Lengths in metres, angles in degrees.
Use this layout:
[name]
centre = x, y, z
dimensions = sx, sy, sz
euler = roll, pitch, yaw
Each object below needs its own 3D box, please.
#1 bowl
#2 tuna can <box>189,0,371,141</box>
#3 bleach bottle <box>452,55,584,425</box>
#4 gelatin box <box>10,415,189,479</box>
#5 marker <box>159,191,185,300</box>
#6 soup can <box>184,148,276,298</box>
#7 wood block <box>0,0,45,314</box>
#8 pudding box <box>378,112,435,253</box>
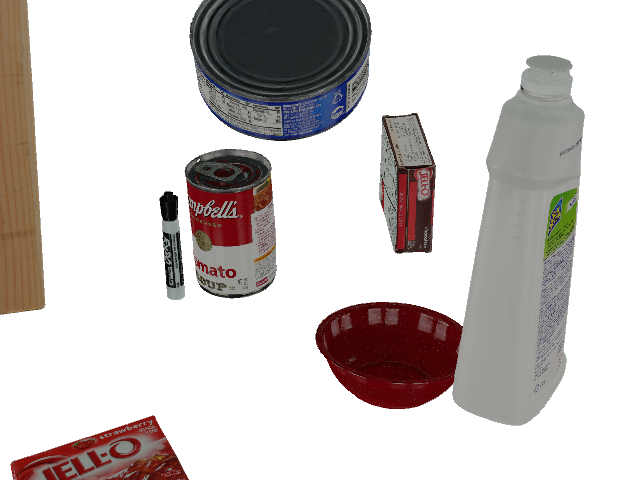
[bowl]
centre = 0.074, 0.123, 1.083
dimensions = 0.162, 0.055, 0.162
euler = 2, 25, -1
[tuna can]
centre = -0.018, -0.090, 0.514
dimensions = 0.086, 0.086, 0.034
euler = 0, -33, 1
[bleach bottle]
centre = 0.140, -0.003, 0.718
dimensions = 0.068, 0.251, 0.102
euler = 16, 32, 24
[gelatin box]
centre = -0.124, 0.141, 0.604
dimensions = 0.089, 0.030, 0.073
euler = -15, 28, -20
[marker]
centre = -0.153, 0.005, 1.098
dimensions = 0.020, 0.121, 0.020
euler = 0, 29, 0
[soup can]
centre = -0.071, -0.014, 0.859
dimensions = 0.068, 0.102, 0.068
euler = -1, 32, 1
[wood block]
centre = -0.218, -0.064, 0.624
dimensions = 0.090, 0.206, 0.090
euler = -7, 26, -22
[pudding box]
centre = 0.079, -0.054, 0.983
dimensions = 0.039, 0.090, 0.113
euler = -3, 32, -5
